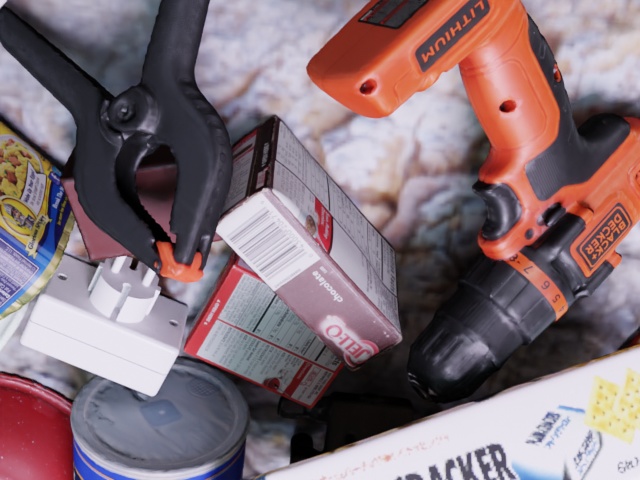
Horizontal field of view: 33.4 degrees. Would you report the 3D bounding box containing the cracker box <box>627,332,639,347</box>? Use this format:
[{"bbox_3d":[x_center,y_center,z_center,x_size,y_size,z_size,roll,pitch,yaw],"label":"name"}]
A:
[{"bbox_3d":[0.274,0.150,0.598,0.213,0.164,0.072,24,120,-12],"label":"cracker box"}]

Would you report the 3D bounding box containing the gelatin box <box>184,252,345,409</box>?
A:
[{"bbox_3d":[-0.024,0.050,0.621,0.089,0.030,0.073,26,123,-10],"label":"gelatin box"}]

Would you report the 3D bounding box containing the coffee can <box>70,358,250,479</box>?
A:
[{"bbox_3d":[-0.098,0.157,0.648,0.103,0.103,0.140,6,121,-2],"label":"coffee can"}]

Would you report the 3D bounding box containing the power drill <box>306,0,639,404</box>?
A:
[{"bbox_3d":[0.075,-0.033,0.510,0.184,0.057,0.187,-46,123,-11],"label":"power drill"}]

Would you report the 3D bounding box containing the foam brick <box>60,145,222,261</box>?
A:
[{"bbox_3d":[-0.089,-0.028,0.567,0.078,0.053,0.051,-9,120,6],"label":"foam brick"}]

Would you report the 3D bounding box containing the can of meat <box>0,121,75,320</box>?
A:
[{"bbox_3d":[-0.174,-0.018,0.549,0.058,0.102,0.084,-39,115,22],"label":"can of meat"}]

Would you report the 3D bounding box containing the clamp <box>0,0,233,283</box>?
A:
[{"bbox_3d":[-0.097,-0.060,0.514,0.120,0.039,0.171,-13,76,21],"label":"clamp"}]

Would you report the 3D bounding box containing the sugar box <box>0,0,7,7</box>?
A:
[{"bbox_3d":[-0.140,-0.177,0.486,0.176,0.048,0.093,-33,114,23],"label":"sugar box"}]

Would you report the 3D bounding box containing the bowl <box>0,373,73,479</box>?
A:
[{"bbox_3d":[-0.215,0.164,0.684,0.162,0.055,0.162,1,121,2],"label":"bowl"}]

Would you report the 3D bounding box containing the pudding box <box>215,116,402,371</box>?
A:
[{"bbox_3d":[-0.004,0.001,0.561,0.039,0.090,0.113,-33,114,18],"label":"pudding box"}]
